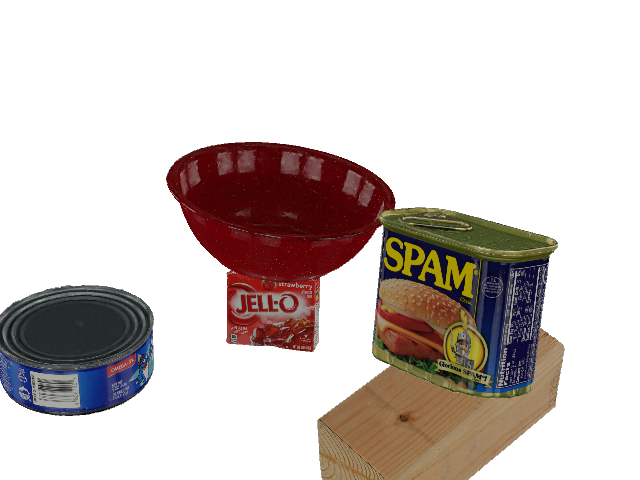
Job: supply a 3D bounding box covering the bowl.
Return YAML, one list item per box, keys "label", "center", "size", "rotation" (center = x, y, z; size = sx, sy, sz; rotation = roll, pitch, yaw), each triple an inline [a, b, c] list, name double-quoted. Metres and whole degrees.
- label: "bowl"
  center: [-0.030, -0.015, 0.759]
  size: [0.162, 0.055, 0.162]
  rotation: [6, 26, -3]

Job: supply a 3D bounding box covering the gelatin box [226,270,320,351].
- label: "gelatin box"
  center: [-0.046, 0.065, 1.029]
  size: [0.089, 0.073, 0.030]
  rotation: [5, 16, 11]

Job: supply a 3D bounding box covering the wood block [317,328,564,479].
- label: "wood block"
  center: [0.104, 0.148, 0.916]
  size: [0.205, 0.090, 0.091]
  rotation: [-32, 50, -27]

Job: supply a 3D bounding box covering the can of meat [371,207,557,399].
- label: "can of meat"
  center: [0.075, 0.033, 0.591]
  size: [0.057, 0.084, 0.102]
  rotation: [-7, 17, -39]

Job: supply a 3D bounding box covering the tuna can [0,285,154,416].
- label: "tuna can"
  center: [-0.135, 0.060, 0.590]
  size: [0.086, 0.034, 0.086]
  rotation: [2, 27, -1]
